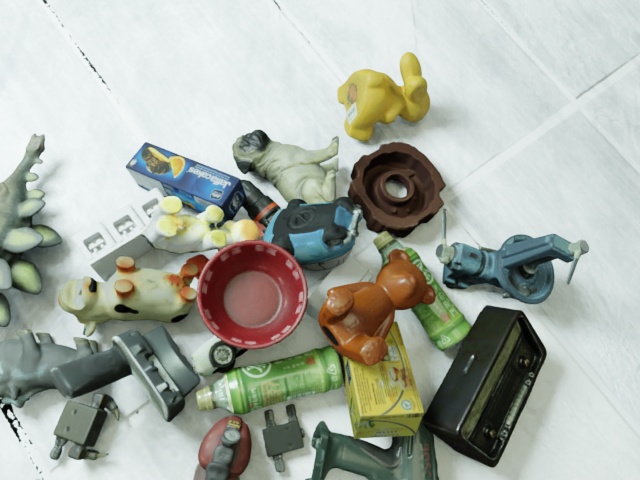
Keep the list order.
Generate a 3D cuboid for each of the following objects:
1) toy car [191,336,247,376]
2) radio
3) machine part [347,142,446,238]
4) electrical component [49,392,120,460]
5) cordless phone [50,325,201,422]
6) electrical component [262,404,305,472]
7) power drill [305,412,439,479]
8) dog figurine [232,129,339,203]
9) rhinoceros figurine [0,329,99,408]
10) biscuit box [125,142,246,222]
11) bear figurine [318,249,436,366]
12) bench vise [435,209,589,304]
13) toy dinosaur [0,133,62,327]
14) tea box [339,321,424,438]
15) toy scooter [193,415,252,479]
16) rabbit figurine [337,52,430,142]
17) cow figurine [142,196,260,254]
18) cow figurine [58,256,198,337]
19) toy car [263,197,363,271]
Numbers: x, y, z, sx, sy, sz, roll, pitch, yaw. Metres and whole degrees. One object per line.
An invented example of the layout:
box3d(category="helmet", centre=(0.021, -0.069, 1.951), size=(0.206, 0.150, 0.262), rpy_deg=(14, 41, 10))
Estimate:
box3d(category="toy car", centre=(-0.110, 0.146, 0.853), size=(0.202, 0.073, 0.056), rpy_deg=(-34, 78, -18))
box3d(category="radio", centre=(0.269, 0.230, 0.855), size=(0.131, 0.073, 0.229), rpy_deg=(48, 67, -28))
box3d(category="machine part", centre=(0.139, -0.092, 0.988), size=(0.179, 0.056, 0.179), rpy_deg=(3, 69, -8))
box3d(category="electrical component", centre=(-0.343, 0.275, 0.790), size=(0.078, 0.045, 0.102), rpy_deg=(1, 65, 22))
box3d(category="cordless phone", centre=(-0.270, 0.202, 0.749), size=(0.089, 0.184, 0.146), rpy_deg=(-42, 79, 17))
box3d(category="electrical component", centre=(-0.055, 0.306, 0.833), size=(0.063, 0.021, 0.094), rpy_deg=(-9, 71, -13))
box3d(category="power drill", centre=(0.082, 0.364, 0.804), size=(0.207, 0.086, 0.232), rpy_deg=(10, 68, -1))
box3d(category="dog figurine", centre=(-0.065, -0.104, 0.943), size=(0.191, 0.121, 0.172), rpy_deg=(2, 57, 2))
box3d(category="rhinoceros figurine", centre=(-0.423, 0.189, 0.795), size=(0.190, 0.073, 0.112), rpy_deg=(3, 78, -9))
box3d(category="biscuit box", centre=(-0.223, -0.096, 0.898), size=(0.203, 0.059, 0.063), rpy_deg=(22, 65, 18))
box3d(category="bear figurine", centre=(0.098, 0.092, 0.808), size=(0.196, 0.132, 0.120), rpy_deg=(-31, 86, -18))
box3d(category="bench vise", centre=(0.318, 0.032, 0.885), size=(0.223, 0.240, 0.129), rpy_deg=(30, 65, -15))
box3d(category="toy dinosaur", centre=(-0.520, 0.033, 0.796), size=(0.199, 0.105, 0.471), rpy_deg=(18, 66, 7))
box3d(category="tea box", centre=(0.088, 0.211, 0.828), size=(0.098, 0.068, 0.170), rpy_deg=(0, 43, -7))
box3d(category="toy scooter", centre=(-0.147, 0.335, 0.748), size=(0.075, 0.135, 0.184), rpy_deg=(18, 68, 0))
box3d(category="rabbit figurine", centre=(0.138, -0.274, 1.016), size=(0.173, 0.162, 0.122), rpy_deg=(4, 57, -26))
box3d(category="cow figurine", centre=(-0.183, -0.006, 0.831), size=(0.167, 0.098, 0.068), rpy_deg=(13, 60, -31))
box3d(category="cow figurine", centre=(-0.295, 0.090, 0.828), size=(0.195, 0.127, 0.085), rpy_deg=(6, 45, -24))
box3d(category="toy car", centre=(-0.002, -0.003, 0.855), size=(0.162, 0.102, 0.109), rpy_deg=(-6, 45, 24))
